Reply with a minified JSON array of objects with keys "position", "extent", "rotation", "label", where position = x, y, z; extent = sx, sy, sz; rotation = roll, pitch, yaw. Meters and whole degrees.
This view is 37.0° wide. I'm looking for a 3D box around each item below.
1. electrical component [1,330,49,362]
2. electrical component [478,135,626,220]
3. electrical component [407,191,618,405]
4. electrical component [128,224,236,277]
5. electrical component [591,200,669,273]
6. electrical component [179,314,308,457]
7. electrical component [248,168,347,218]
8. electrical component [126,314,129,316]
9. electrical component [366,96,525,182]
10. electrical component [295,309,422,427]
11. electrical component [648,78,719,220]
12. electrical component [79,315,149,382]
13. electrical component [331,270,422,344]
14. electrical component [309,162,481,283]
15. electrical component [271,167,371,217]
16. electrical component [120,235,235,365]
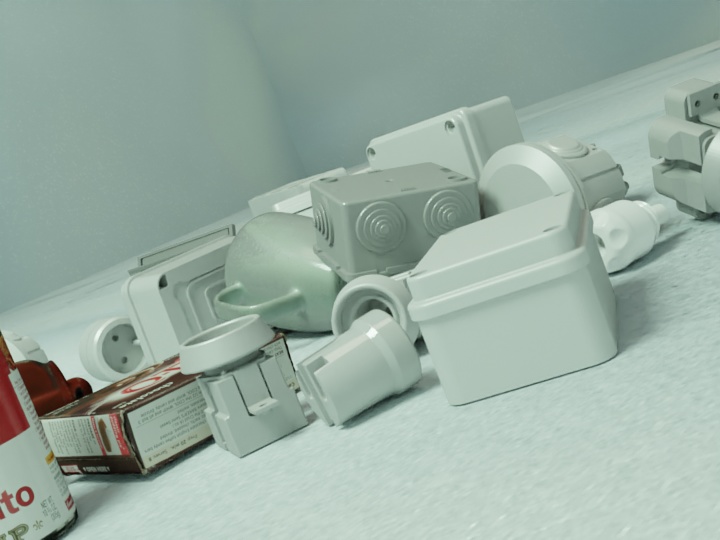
[{"position":[-0.289,0.087,0.851],"extent":[0.080,0.080,0.051],"rotation":[-20,2,7],"label":"electrical component"},{"position":[0.112,-0.039,0.633],"extent":[0.051,0.080,0.080],"rotation":[-20,5,-35],"label":"electrical component"},{"position":[0.071,0.009,0.487],"extent":[0.078,0.057,0.113],"rotation":[-19,8,16],"label":"electrical component"},{"position":[-0.162,0.012,1.066],"extent":[0.121,0.078,0.063],"rotation":[-17,-21,28],"label":"electrical component"},{"position":[0.147,-0.022,0.588],"extent":[0.061,0.035,0.035],"rotation":[-23,7,-36],"label":"electrical component"},{"position":[-0.058,0.055,0.521],"extent":[0.048,0.055,0.066],"rotation":[-24,8,-20],"label":"electrical component"},{"position":[-0.048,-0.047,1.091],"extent":[0.062,0.089,0.150],"rotation":[-24,8,-23],"label":"electrical component"},{"position":[-0.169,0.047,0.945],"extent":[0.078,0.040,0.040],"rotation":[-21,7,-2],"label":"electrical component"},{"position":[0.069,-0.055,0.760],"extent":[0.056,0.108,0.109],"rotation":[-23,7,-35],"label":"electrical component"},{"position":[-0.001,0.046,0.495],"extent":[0.046,0.040,0.040],"rotation":[-30,10,-22],"label":"electrical component"},{"position":[0.201,-0.063,0.598],"extent":[0.058,0.078,0.057],"rotation":[-22,27,-16],"label":"electrical component"},{"position":[-0.167,0.048,0.887],"extent":[0.138,0.052,0.074],"rotation":[-26,9,-31],"label":"electrical component"},{"position":[0.013,0.025,0.584],"extent":[0.066,0.048,0.055],"rotation":[-19,0,19],"label":"electrical component"},{"position":[0.020,-0.032,0.653],"extent":[0.100,0.048,0.100],"rotation":[-11,16,-13],"label":"electrical component"},{"position":[-0.010,-0.031,0.882],"extent":[0.109,0.056,0.108],"rotation":[-21,-15,-2],"label":"electrical component"},{"position":[-0.118,0.023,0.828],"extent":[0.113,0.078,0.057],"rotation":[-28,13,-41],"label":"electrical component"}]
